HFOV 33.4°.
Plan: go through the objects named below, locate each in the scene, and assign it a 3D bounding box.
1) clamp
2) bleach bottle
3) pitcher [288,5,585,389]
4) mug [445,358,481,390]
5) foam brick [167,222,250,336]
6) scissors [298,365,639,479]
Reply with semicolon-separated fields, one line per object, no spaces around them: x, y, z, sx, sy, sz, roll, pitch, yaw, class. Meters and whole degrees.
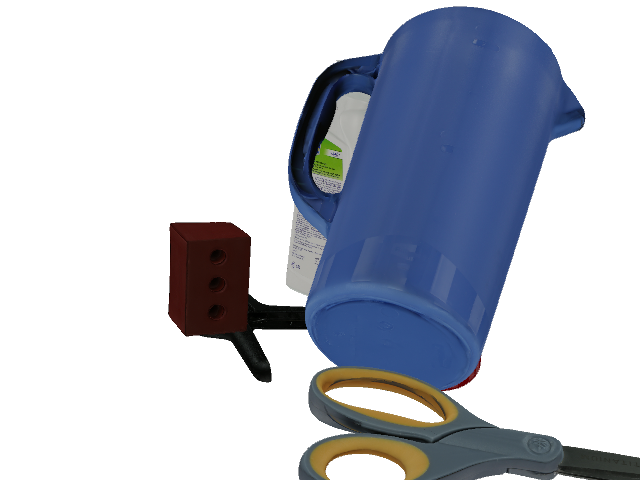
-0.094;0.097;1.230;0.210;0.036;0.164;14;26;24;clamp
0.023;-0.063;1.136;0.103;0.251;0.067;17;16;37;bleach bottle
0.064;-0.030;0.698;0.145;0.242;0.149;42;-40;-25;pitcher
0.117;0.082;1.031;0.093;0.081;0.117;7;38;15;mug
-0.087;0.028;0.833;0.052;0.078;0.051;-3;15;-22;foam brick
0.079;0.100;0.449;0.202;0.016;0.096;16;34;23;scissors
